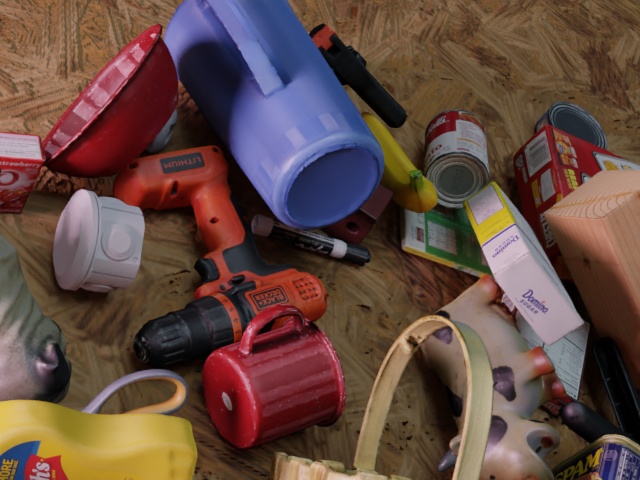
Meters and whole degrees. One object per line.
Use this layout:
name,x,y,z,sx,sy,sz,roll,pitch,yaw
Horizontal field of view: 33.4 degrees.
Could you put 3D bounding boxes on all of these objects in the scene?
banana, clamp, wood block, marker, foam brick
banana,0.081,-0.072,1.074,0.037,0.069,0.198,-16,26,-9
clamp,0.296,0.203,0.992,0.210,0.036,0.164,59,33,5
wood block,0.317,0.042,1.052,0.090,0.091,0.206,-34,107,-20
clamp,0.036,-0.173,1.108,0.120,0.039,0.171,43,9,14
marker,-0.007,0.001,1.008,0.121,0.020,0.020,17,48,-20
foam brick,0.022,-0.039,1.035,0.078,0.053,0.051,34,44,-3

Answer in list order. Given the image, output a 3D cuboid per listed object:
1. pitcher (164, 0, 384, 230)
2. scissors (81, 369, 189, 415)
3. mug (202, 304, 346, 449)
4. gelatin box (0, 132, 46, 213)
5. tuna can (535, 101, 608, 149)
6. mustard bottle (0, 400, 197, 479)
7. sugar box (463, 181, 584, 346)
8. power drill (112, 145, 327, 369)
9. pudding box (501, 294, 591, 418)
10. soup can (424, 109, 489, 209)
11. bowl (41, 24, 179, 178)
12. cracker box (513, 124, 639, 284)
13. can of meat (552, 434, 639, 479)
pitcher,-0.045,-0.131,0.964,0.149,0.145,0.243,3,40,-37
scissors,-0.183,0.156,0.759,0.201,0.096,0.016,-23,25,-15
mug,-0.038,0.105,0.838,0.081,0.117,0.093,-15,35,-34
gelatin box,-0.271,-0.054,0.844,0.089,0.073,0.030,2,55,-32
tuna can,0.306,-0.126,1.302,0.086,0.034,0.086,17,47,-20
mustard bottle,-0.185,0.152,0.712,0.191,0.096,0.058,12,30,-24
sugar box,0.188,0.019,1.009,0.093,0.048,0.176,50,16,-19
power drill,-0.105,0.013,0.910,0.184,0.057,0.188,-14,65,-39
pudding box,0.216,0.105,1.051,0.090,0.039,0.113,34,46,-8
soup can,0.144,-0.086,1.125,0.068,0.069,0.102,27,31,-11
bowl,-0.170,-0.106,0.903,0.055,0.162,0.162,42,41,-22
cracker box,0.323,-0.017,1.186,0.213,0.072,0.164,20,46,-26
can of meat,0.236,0.229,0.917,0.057,0.102,0.083,35,46,-5
